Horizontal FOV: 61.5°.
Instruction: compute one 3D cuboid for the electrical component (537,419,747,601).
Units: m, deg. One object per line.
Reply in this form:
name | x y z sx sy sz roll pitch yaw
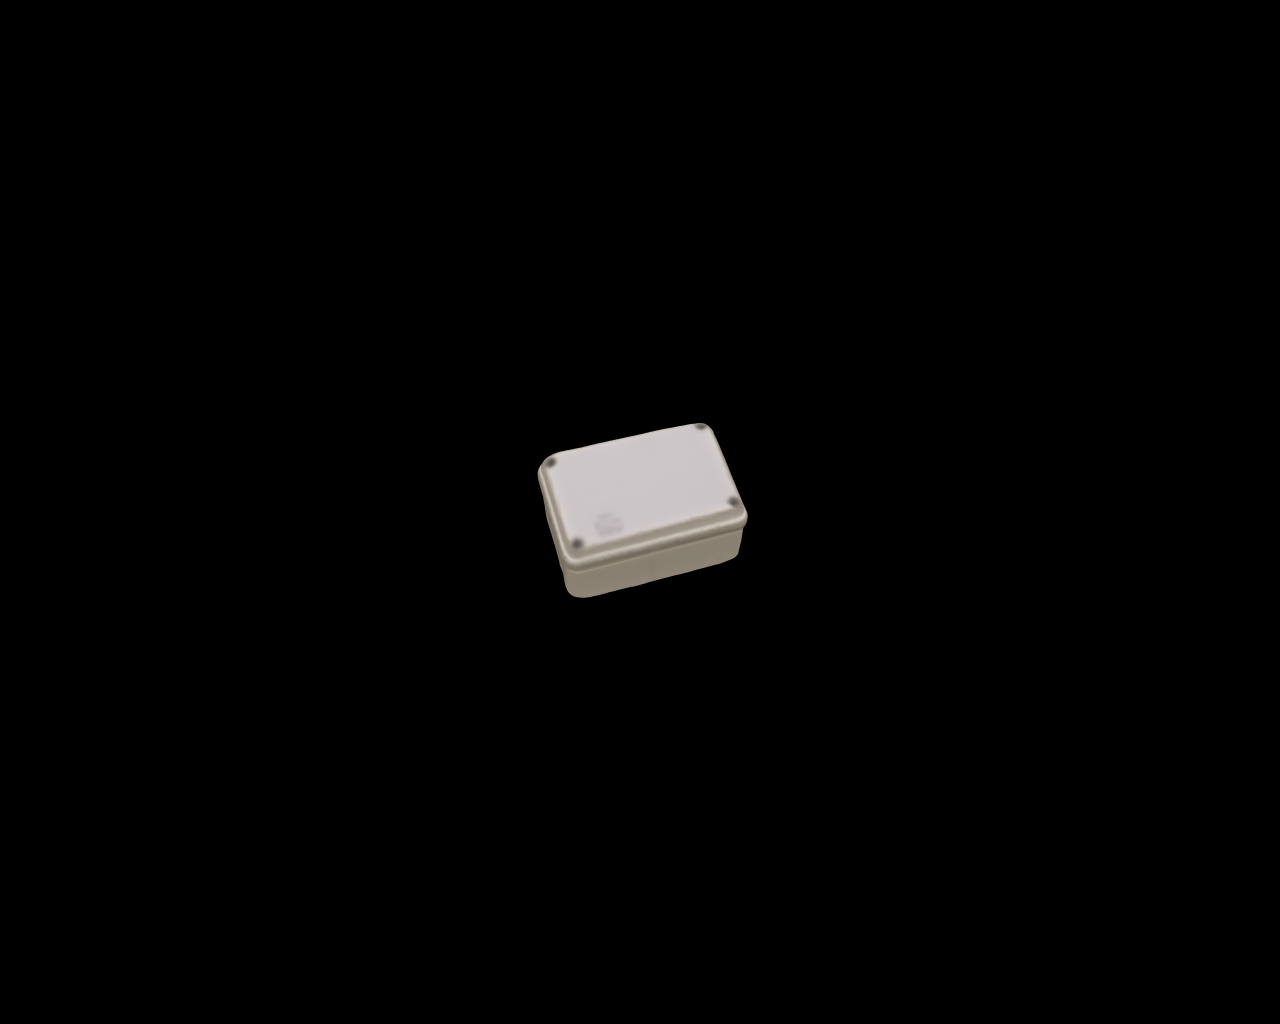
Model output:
electrical component | 0.001 -0.003 0.650 0.113 0.078 0.057 -14 -32 -9
